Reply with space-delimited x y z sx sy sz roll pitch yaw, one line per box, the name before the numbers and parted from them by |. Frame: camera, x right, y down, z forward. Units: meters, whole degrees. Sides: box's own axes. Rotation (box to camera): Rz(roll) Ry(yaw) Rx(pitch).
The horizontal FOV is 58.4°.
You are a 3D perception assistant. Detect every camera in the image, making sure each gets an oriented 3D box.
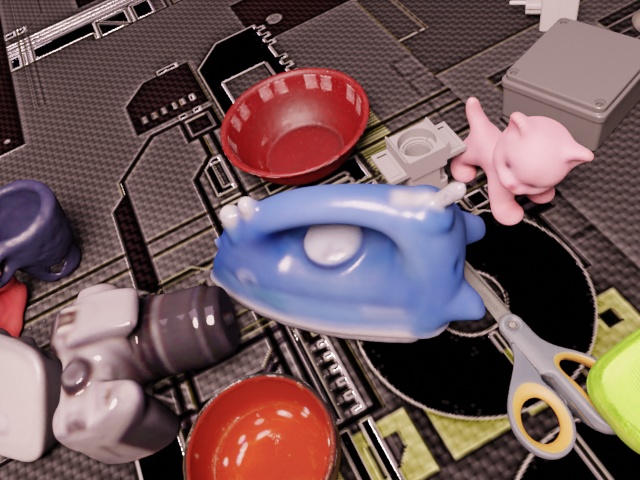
camera | -0.142 0.092 0.476 0.136 0.101 0.143 -15 53 4

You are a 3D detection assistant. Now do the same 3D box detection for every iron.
iron | 0.004 0.002 0.475 0.257 0.142 0.118 0 55 15

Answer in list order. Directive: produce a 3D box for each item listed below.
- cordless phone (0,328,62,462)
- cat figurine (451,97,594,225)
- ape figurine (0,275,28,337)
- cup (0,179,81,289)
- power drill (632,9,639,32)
cordless phone | -0.295 0.100 0.458 0.147 0.185 0.094 7 57 19
cat figurine | 0.170 -0.079 0.503 0.067 0.118 0.127 -32 53 -8
ape figurine | -0.333 0.058 0.557 0.076 0.092 0.078 26 66 29
cup | -0.290 0.011 0.577 0.091 0.095 0.117 -5 54 12
power drill | 0.375 -0.299 0.547 0.229 0.209 0.075 -26 53 -4
